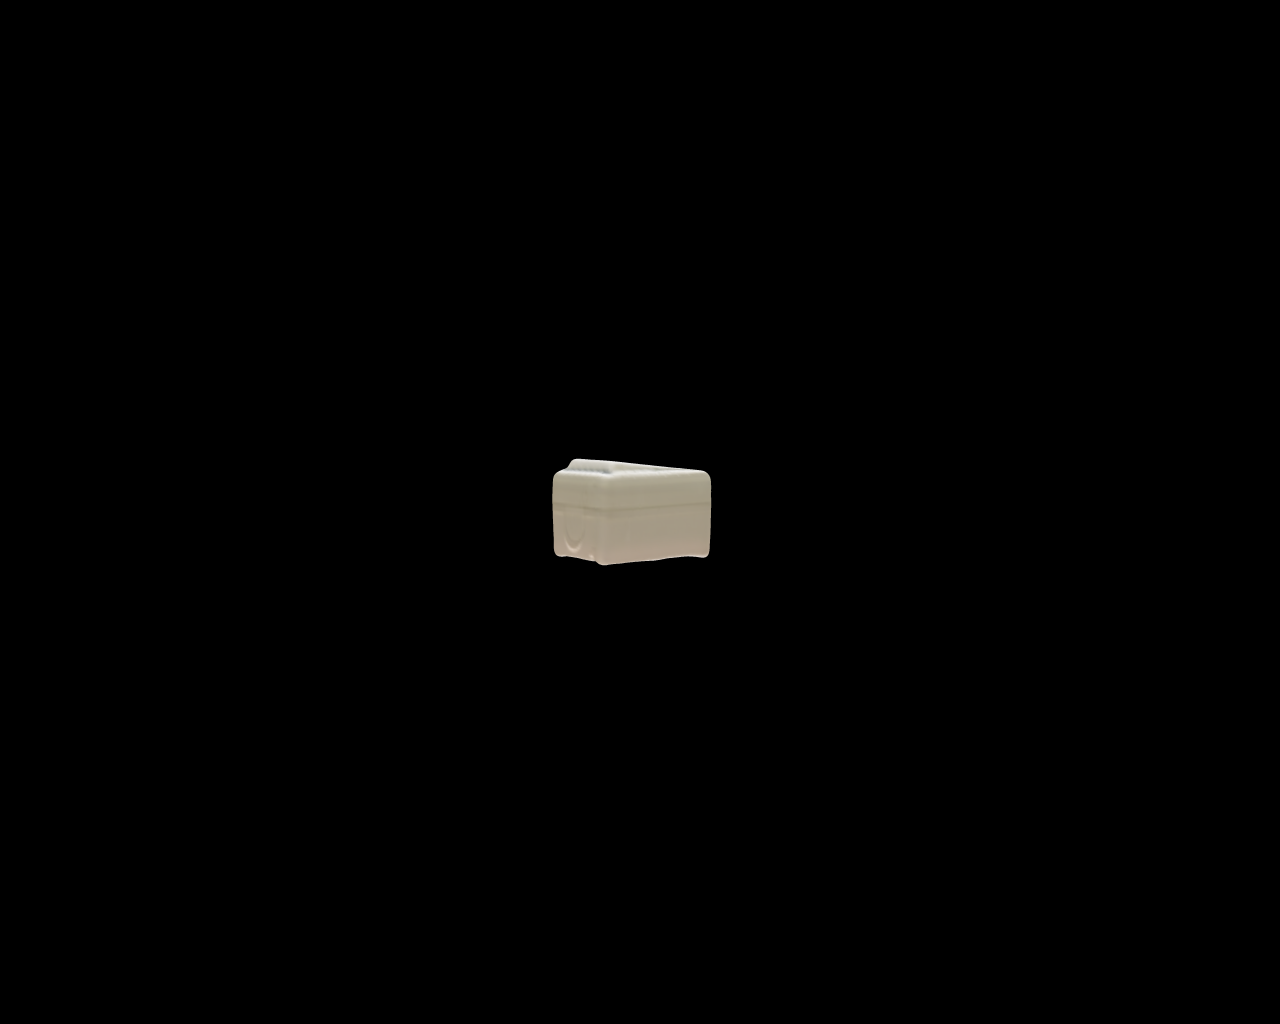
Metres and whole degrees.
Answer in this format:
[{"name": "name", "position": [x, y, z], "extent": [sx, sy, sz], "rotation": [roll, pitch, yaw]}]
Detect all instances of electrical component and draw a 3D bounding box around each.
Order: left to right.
[{"name": "electrical component", "position": [0.001, -0.003, 0.650], "extent": [0.096, 0.061, 0.062], "rotation": [-4, 6, -33]}]
